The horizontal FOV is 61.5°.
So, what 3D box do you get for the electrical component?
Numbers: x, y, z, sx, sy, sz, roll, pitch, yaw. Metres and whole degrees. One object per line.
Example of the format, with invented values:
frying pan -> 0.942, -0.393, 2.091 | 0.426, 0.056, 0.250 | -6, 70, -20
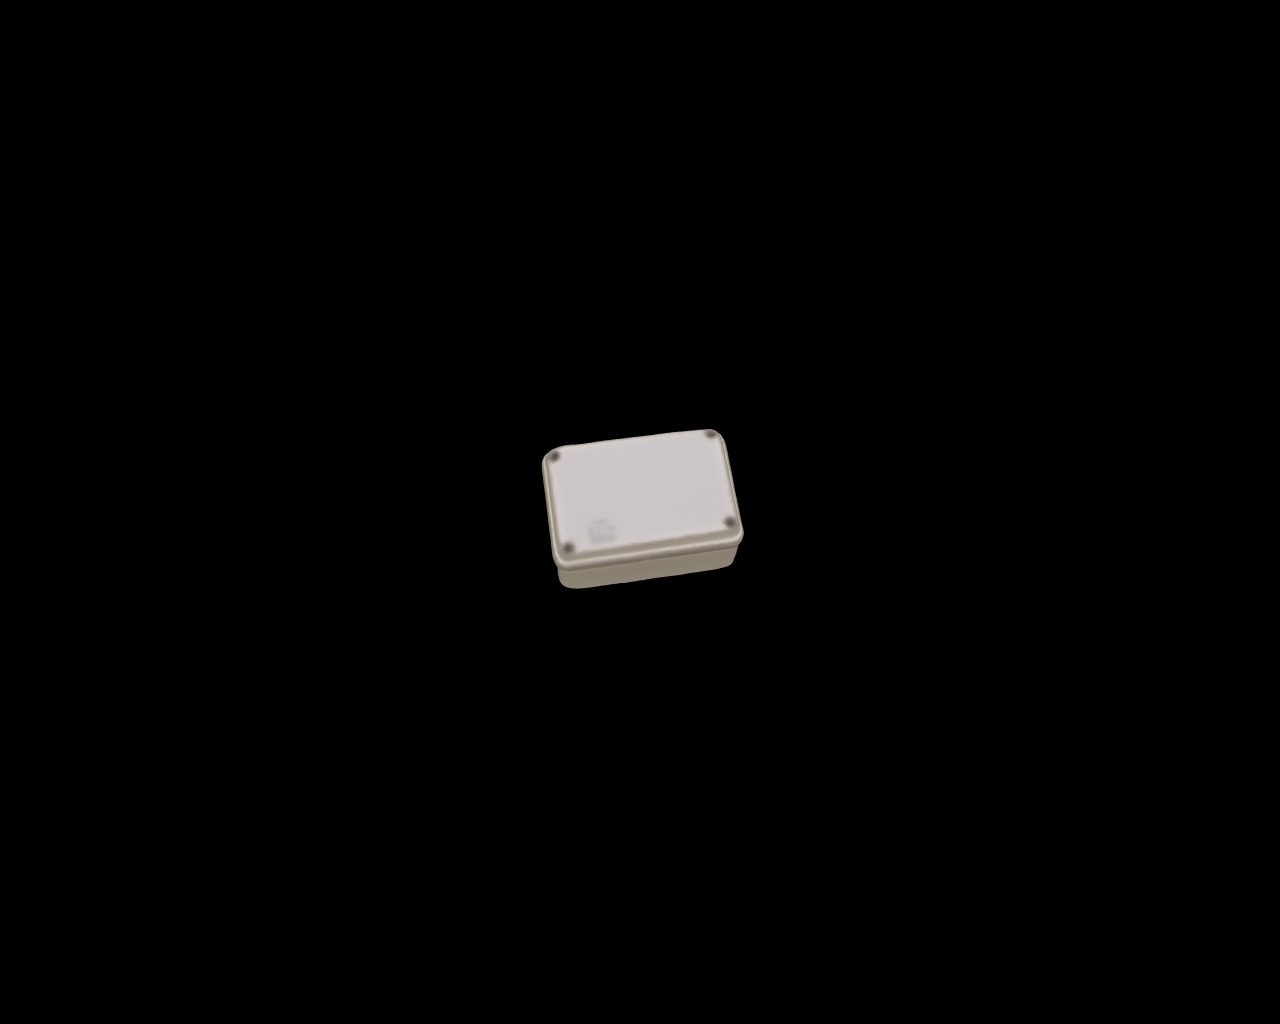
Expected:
electrical component -> 0.001, -0.003, 0.650 | 0.113, 0.078, 0.057 | -8, -23, -3
